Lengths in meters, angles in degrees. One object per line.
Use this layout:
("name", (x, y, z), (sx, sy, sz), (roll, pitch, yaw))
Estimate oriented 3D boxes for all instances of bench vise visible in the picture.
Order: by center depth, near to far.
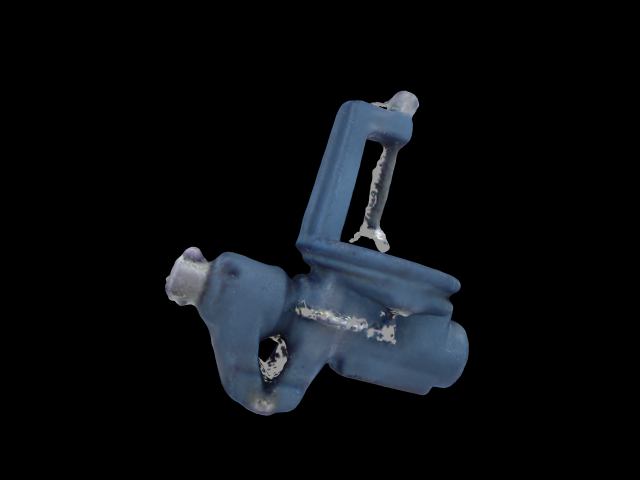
("bench vise", (0.010, 0.001, 0.390), (0.208, 0.220, 0.121), (0, 0, -35))
